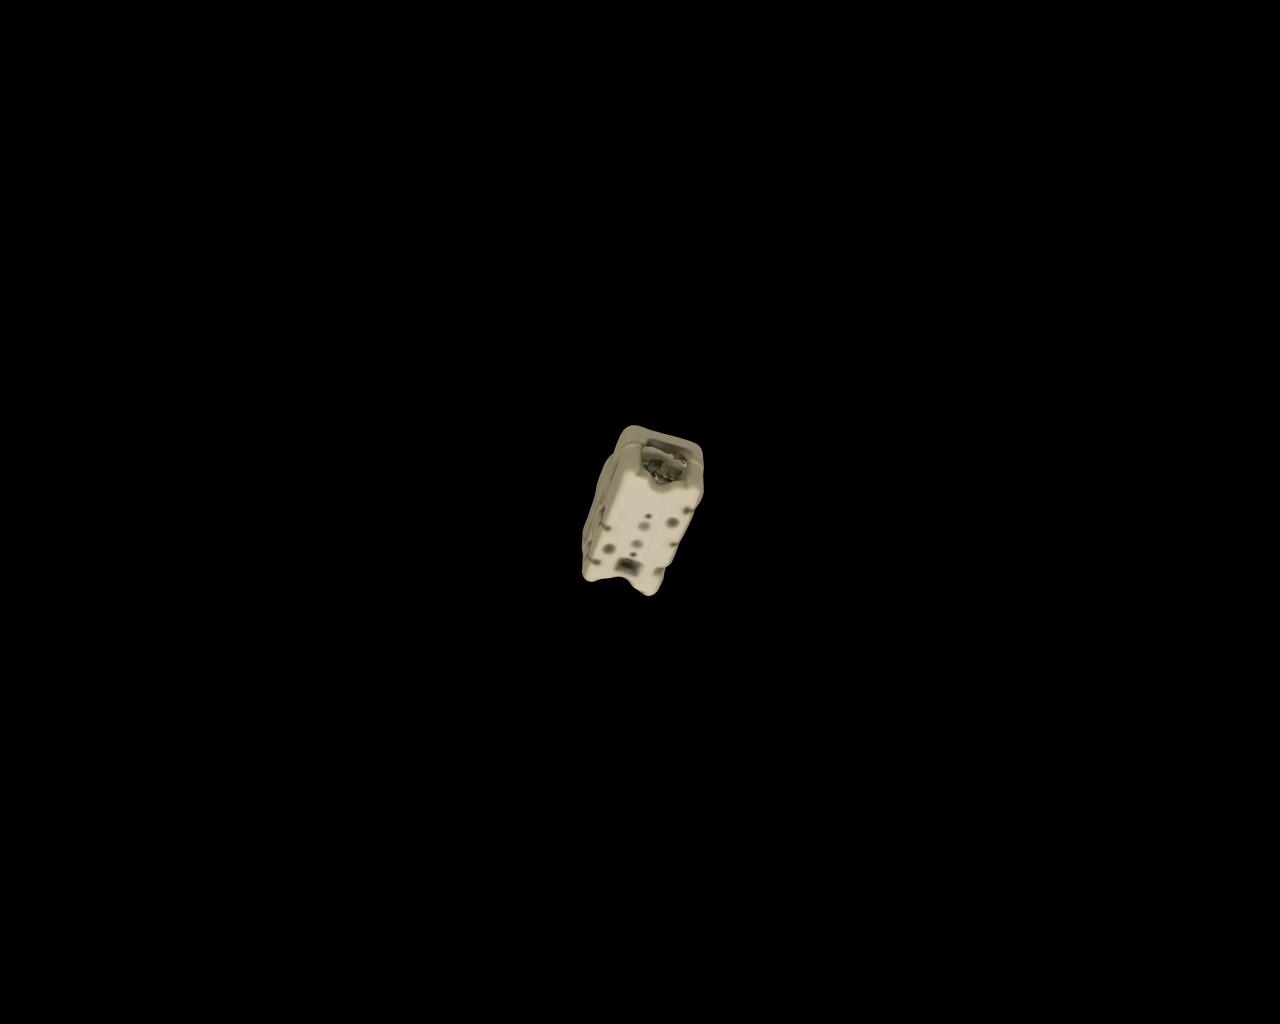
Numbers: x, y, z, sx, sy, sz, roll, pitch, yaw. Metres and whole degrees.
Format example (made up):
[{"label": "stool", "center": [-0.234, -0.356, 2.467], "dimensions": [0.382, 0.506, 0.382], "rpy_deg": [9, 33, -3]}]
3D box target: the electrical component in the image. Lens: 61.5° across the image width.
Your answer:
[{"label": "electrical component", "center": [0.001, -0.003, 0.650], "dimensions": [0.050, 0.089, 0.056], "rpy_deg": [15, 36, -11]}]
